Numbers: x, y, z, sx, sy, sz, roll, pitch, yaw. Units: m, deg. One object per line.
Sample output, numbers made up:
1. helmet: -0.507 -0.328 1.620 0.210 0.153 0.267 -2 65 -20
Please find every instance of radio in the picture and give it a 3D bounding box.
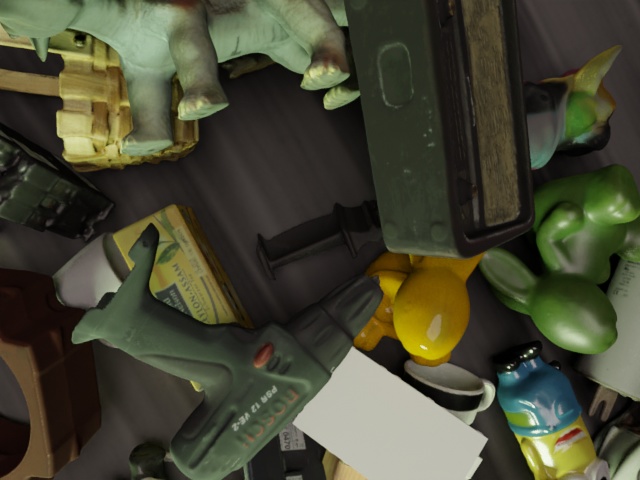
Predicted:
1. radio: 0.099 -0.105 0.419 0.131 0.073 0.229 -21 105 -42

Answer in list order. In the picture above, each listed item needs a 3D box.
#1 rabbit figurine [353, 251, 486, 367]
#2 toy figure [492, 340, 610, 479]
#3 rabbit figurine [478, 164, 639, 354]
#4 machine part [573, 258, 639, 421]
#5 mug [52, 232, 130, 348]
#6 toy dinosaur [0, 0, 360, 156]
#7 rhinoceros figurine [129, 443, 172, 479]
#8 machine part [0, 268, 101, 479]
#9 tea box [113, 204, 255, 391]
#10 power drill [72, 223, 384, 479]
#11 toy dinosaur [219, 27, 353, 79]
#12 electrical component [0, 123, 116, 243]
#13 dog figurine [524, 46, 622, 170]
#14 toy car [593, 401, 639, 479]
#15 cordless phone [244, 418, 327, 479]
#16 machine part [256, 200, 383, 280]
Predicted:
1. rabbit figurine: 0.105 0.057 0.523 0.122 0.173 0.162 27 94 0
2. toy figure: 0.248 0.200 0.583 0.082 0.089 0.180 -26 84 11
3. rabbit figurine: 0.242 0.026 0.536 0.159 0.121 0.170 -2 60 30
4. machine part: 0.347 0.083 0.587 0.079 0.079 0.243 23 91 -4
5. mug: -0.228 0.062 0.551 0.107 0.081 0.109 -29 104 8
6. toy dinosaur: -0.071 -0.190 0.427 0.405 0.131 0.192 -21 94 -30
7. rhinoceros figurine: -0.185 0.311 0.558 0.112 0.073 0.190 -4 92 -3
8. machine part: -0.317 0.128 0.505 0.202 0.087 0.200 4 107 13
9. tea box: -0.128 0.053 0.543 0.068 0.098 0.169 -28 92 -4
10. power drill: -0.082 0.074 0.464 0.207 0.086 0.232 38 86 -18
11. toy dinosaur: 0.092 -0.309 0.544 0.471 0.105 0.198 -32 93 -2
12. electrical component: -0.277 -0.060 0.495 0.115 0.134 0.058 33 87 26
13. dog figurine: 0.200 -0.140 0.560 0.219 0.108 0.191 -40 91 -6
14. toy car: 0.373 0.194 0.593 0.056 0.073 0.201 36 89 -5
15. cordless phone: -0.083 0.252 0.558 0.088 0.184 0.147 15 48 -38
16. machine part: -0.001 -0.002 0.567 0.139 0.084 0.039 -19 124 8
